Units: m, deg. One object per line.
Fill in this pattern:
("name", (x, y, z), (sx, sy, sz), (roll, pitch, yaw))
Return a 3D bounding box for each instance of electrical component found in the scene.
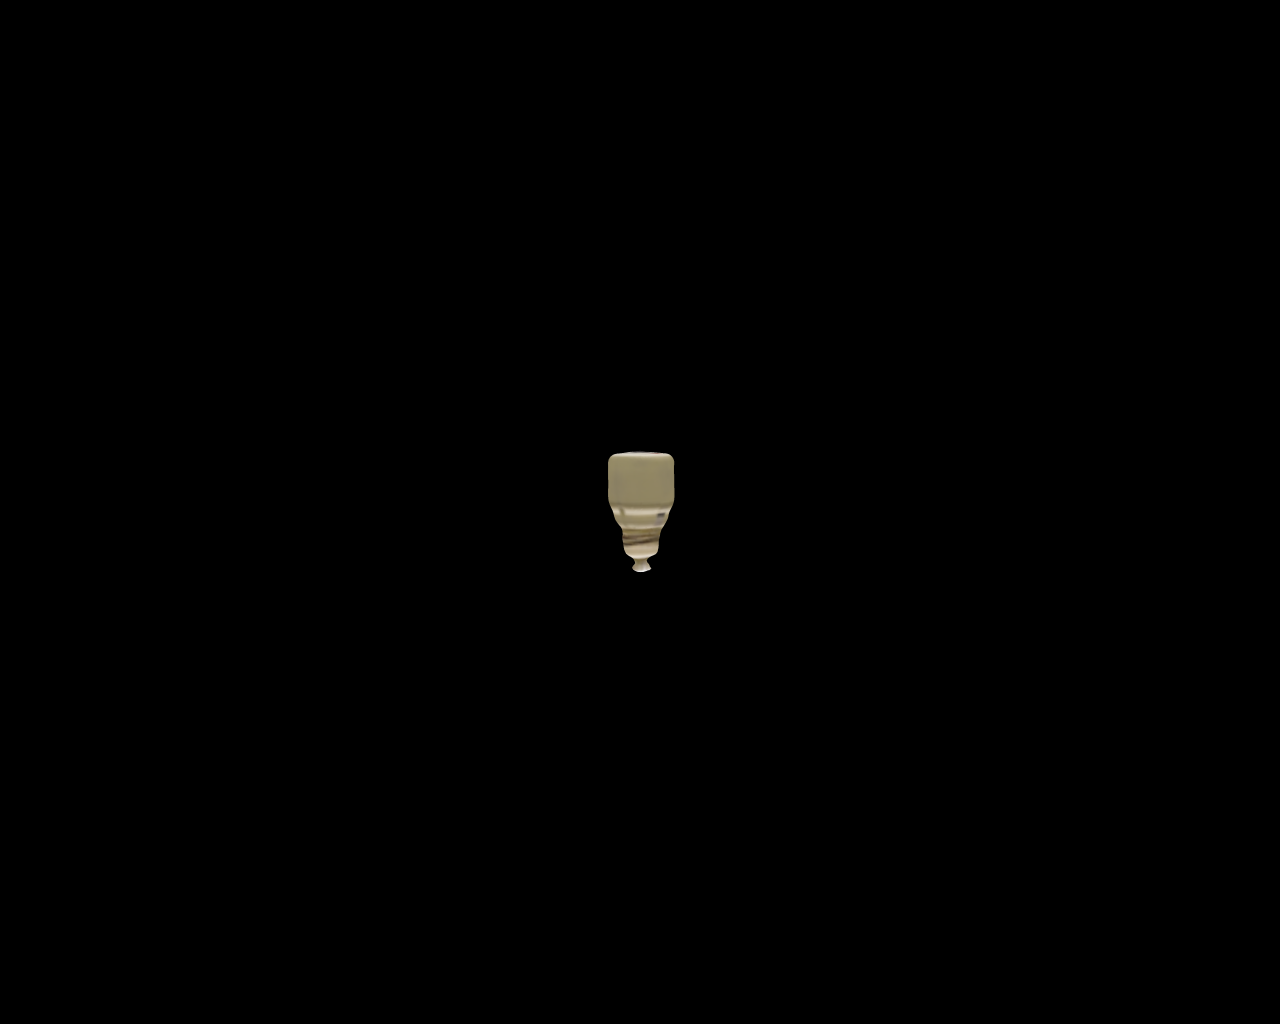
("electrical component", (0.001, -0.003, 0.650), (0.040, 0.078, 0.040), (0, 5, 0))
